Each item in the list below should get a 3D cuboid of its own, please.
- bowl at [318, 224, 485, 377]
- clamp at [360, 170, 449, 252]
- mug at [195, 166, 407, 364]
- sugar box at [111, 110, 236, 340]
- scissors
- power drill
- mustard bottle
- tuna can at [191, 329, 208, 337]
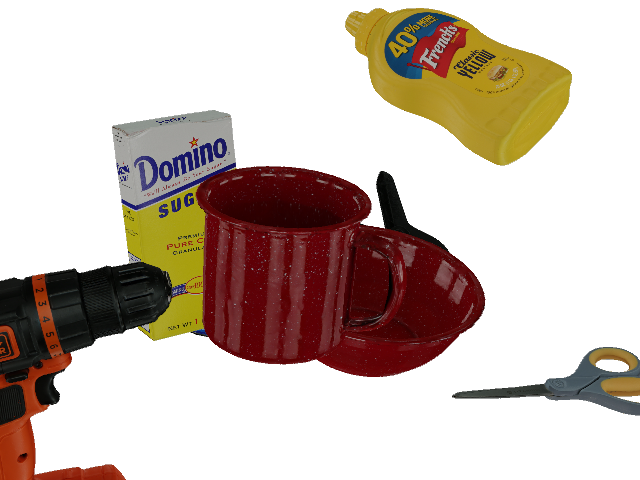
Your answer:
[{"bbox_3d":[0.034,0.049,0.764,0.162,0.055,0.162,6,28,-4],"label":"bowl"},{"bbox_3d":[0.073,0.003,1.204,0.164,0.036,0.210,-16,51,-35],"label":"clamp"},{"bbox_3d":[-0.011,0.016,0.574,0.117,0.081,0.093,11,24,14],"label":"mug"},{"bbox_3d":[-0.113,-0.014,0.885,0.093,0.176,0.048,-13,20,-26],"label":"sugar box"},{"bbox_3d":[0.209,0.119,0.931,0.201,0.016,0.096,6,28,-4],"label":"scissors"},{"bbox_3d":[-0.174,0.109,0.692,0.184,0.188,0.057,-12,26,-8],"label":"power drill"},{"bbox_3d":[0.097,-0.138,0.855,0.192,0.096,0.058,34,-26,27],"label":"mustard bottle"},{"bbox_3d":[-0.104,0.075,1.117,0.086,0.034,0.086,6,12,-1],"label":"tuna can"}]
